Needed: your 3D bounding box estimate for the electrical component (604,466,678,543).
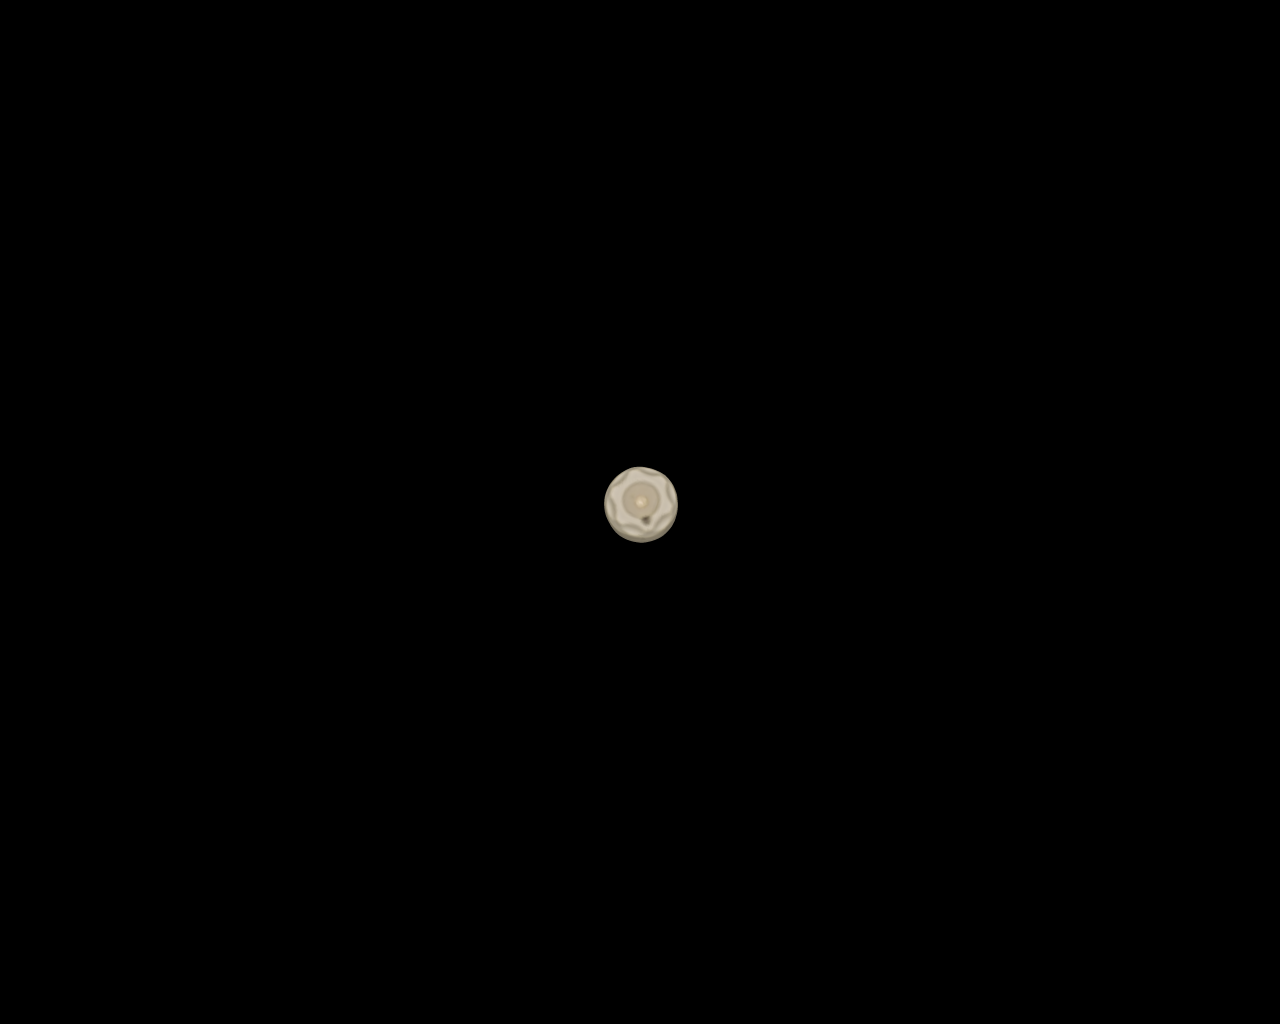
[{"bbox_3d":[0.001,-0.003,0.650,0.043,0.043,0.062,0,-9,0],"label":"electrical component"}]
